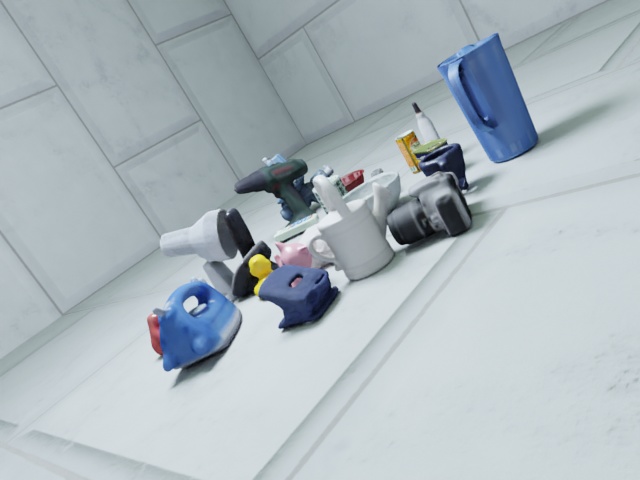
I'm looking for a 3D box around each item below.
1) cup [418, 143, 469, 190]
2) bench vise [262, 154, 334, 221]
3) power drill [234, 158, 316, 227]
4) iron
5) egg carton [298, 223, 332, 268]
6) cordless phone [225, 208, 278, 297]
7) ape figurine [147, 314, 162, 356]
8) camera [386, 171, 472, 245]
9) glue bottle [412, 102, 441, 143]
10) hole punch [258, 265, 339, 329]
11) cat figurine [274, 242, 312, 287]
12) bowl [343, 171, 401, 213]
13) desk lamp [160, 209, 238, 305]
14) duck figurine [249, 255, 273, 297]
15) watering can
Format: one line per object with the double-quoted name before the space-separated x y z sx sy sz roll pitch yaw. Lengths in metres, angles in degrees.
"cup" 0.257 -0.131 1.140 0.091 0.095 0.118 -28 14 13
"bench vise" -0.069 -0.192 1.797 0.207 0.220 0.121 -33 14 -9
"power drill" -0.113 -0.131 1.696 0.230 0.208 0.075 -36 15 -21
"iron" -0.242 0.142 1.132 0.118 0.141 0.258 -27 14 17
"egg carton" 0.011 0.004 1.238 0.107 0.069 0.150 -26 14 20
"cordless phone" -0.186 0.026 1.335 0.094 0.185 0.148 -25 15 23
"ape figurine" -0.342 0.199 1.250 0.076 0.092 0.077 -32 14 -3
"camera" 0.187 -0.058 1.017 0.136 0.101 0.143 -26 14 19
"glue bottle" 0.272 -0.266 1.425 0.037 0.173 0.078 -26 14 19
"hole punch" -0.036 0.087 0.995 0.100 0.091 0.109 -21 17 35
"cat figurine" -0.051 0.047 1.114 0.067 0.118 0.127 -37 15 -25
"bowl" 0.122 -0.086 1.313 0.167 0.075 0.167 -29 14 8
"desk lamp" -0.266 0.052 1.354 0.203 0.214 0.118 -27 14 17
"duck figurine" -0.121 0.074 1.238 0.077 0.086 0.104 -30 14 2
"watering can" 0.052 -0.037 1.032 0.173 0.194 0.100 -38 15 -26
